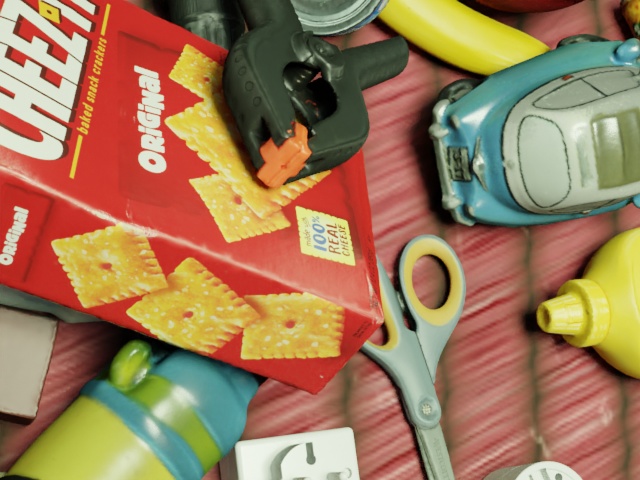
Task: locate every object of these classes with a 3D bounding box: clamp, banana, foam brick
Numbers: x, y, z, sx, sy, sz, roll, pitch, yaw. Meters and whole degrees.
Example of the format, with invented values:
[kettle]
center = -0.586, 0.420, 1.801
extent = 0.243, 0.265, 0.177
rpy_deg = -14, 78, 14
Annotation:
[clamp]
center = -0.015, -0.093, 0.536
extent = 0.120, 0.039, 0.171
rpy_deg = 32, 34, -7
[banana]
center = 0.065, -0.154, 0.664
extent = 0.197, 0.037, 0.069
rpy_deg = 41, 69, -7
[foam brick]
center = -0.171, 0.056, 0.520
extent = 0.078, 0.053, 0.051
rpy_deg = 16, 73, -17

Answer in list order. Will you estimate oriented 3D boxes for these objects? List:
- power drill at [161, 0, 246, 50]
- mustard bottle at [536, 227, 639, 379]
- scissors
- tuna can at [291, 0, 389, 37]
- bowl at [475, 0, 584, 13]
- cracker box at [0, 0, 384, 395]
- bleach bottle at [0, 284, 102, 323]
[power drill]
center = -0.132, -0.170, 0.586
extent = 0.187, 0.057, 0.184
rpy_deg = -1, 74, -23
[mustard bottle]
center = 0.221, 0.038, 0.665
extent = 0.191, 0.058, 0.096
rpy_deg = -5, 79, -21
[scissors]
center = 0.071, 0.083, 0.623
extent = 0.096, 0.016, 0.202
rpy_deg = -29, 89, -23
[tuna can]
center = 0.003, -0.162, 0.620
extent = 0.086, 0.033, 0.086
rpy_deg = 2, 102, 9
[bowl]
center = 0.112, -0.196, 0.665
extent = 0.162, 0.055, 0.162
rpy_deg = 19, 50, -24
[cracker box]
center = -0.078, -0.037, 0.513
extent = 0.213, 0.072, 0.164
rpy_deg = 24, 37, -22
[bleach bottle]
center = -0.177, -0.024, 0.533
extent = 0.250, 0.068, 0.102
rpy_deg = 17, 68, -19
